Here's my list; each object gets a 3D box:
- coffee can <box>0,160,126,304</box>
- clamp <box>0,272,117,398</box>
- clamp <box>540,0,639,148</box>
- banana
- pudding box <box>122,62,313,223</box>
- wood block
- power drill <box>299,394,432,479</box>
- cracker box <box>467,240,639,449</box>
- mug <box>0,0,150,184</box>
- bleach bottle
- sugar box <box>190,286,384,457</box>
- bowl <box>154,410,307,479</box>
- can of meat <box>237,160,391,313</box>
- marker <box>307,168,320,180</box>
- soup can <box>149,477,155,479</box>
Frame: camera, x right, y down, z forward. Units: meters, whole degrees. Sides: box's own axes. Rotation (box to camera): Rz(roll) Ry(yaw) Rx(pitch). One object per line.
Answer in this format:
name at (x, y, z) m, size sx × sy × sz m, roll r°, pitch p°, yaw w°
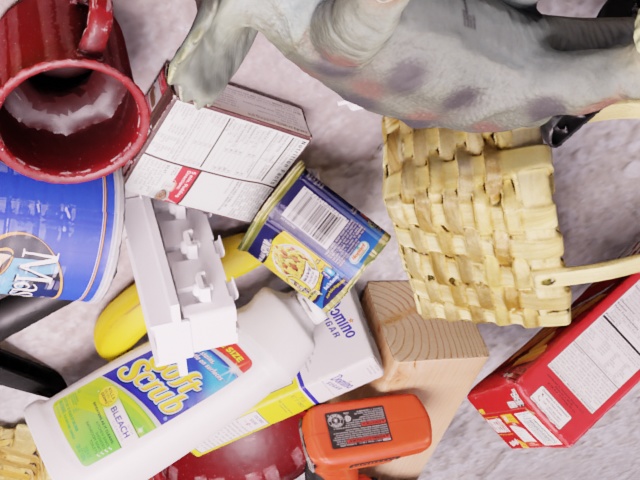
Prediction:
coffee can at (-0.209, -0.015, 0.692) m, size 0.140 × 0.103 × 0.103 m, roll 7°, pitch 133°, yaw -26°
clamp at (-0.257, 0.072, 0.795) m, size 0.209 × 0.036 × 0.165 m, roll 0°, pitch 135°, yaw -42°
clamp at (0.206, -0.117, 0.701) m, size 0.120 × 0.171 × 0.039 m, roll 3°, pitch 140°, yaw 8°
banana at (-0.118, 0.044, 0.847) m, size 0.198 × 0.037 × 0.069 m, roll -36°, pitch 160°, yaw 22°
pudding box at (-0.075, -0.064, 0.738) m, size 0.113 × 0.039 × 0.090 m, roll 13°, pitch 129°, yaw -34°
wood block at (0.064, 0.138, 0.973) m, size 0.090 × 0.090 × 0.206 m, roll 0°, pitch 136°, yaw -20°
power drill at (0.047, 0.210, 0.930) m, size 0.184 × 0.057 × 0.188 m, roll -8°, pitch 138°, yaw -12°
cracker box at (0.232, 0.077, 0.878) m, size 0.213 × 0.072 × 0.164 m, roll -41°, pitch 174°, yaw -11°
mug at (-0.149, -0.103, 0.633) m, size 0.093 × 0.081 × 0.117 m, roll 7°, pitch 133°, yaw -27°
bleach bottle at (-0.104, 0.108, 0.846) m, size 0.251 × 0.103 × 0.068 m, roll -34°, pitch 149°, yaw -1°
sugar box at (-0.042, 0.103, 0.891) m, size 0.176 × 0.093 × 0.048 m, roll -23°, pitch 145°, yaw 6°
bowl at (-0.079, 0.179, 0.991) m, size 0.162 × 0.055 × 0.162 m, roll -10°, pitch 139°, yaw -9°
can of meat at (-0.005, 0.001, 0.770) m, size 0.084 × 0.057 × 0.102 m, roll 38°, pitch 158°, yaw 0°
marker at (-0.001, -0.009, 0.840) m, size 0.020 × 0.020 × 0.121 m, roll -17°, pitch 139°, yaw -2°
soup can at (-0.185, 0.190, 0.955) m, size 0.068 × 0.068 × 0.102 m, roll -11°, pitch 139°, yaw -8°
